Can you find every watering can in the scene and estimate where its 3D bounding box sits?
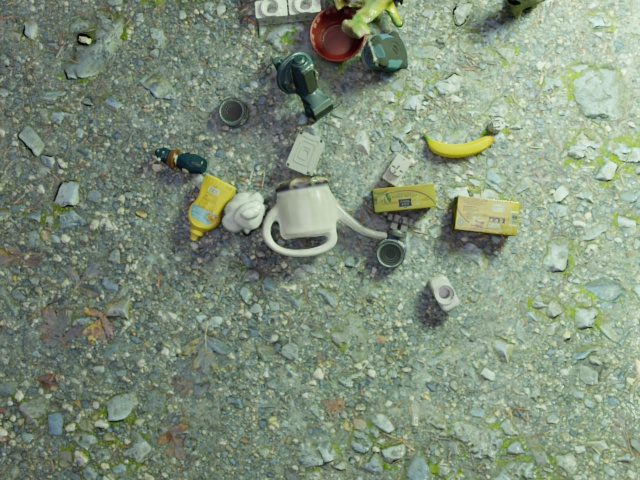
[{"bbox_3d":[0.004,-0.073,1.446,0.348,0.104,0.225,-8,88,-2],"label":"watering can"}]

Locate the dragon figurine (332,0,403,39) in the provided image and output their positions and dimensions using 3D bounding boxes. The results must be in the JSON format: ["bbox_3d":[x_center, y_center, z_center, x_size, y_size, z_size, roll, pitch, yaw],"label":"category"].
[{"bbox_3d":[0.131,-0.725,1.432,0.243,0.120,0.416,3,72,-5],"label":"dragon figurine"}]

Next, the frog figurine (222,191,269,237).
[{"bbox_3d":[-0.214,-0.076,1.431,0.137,0.159,0.123,-34,86,3],"label":"frog figurine"}]
